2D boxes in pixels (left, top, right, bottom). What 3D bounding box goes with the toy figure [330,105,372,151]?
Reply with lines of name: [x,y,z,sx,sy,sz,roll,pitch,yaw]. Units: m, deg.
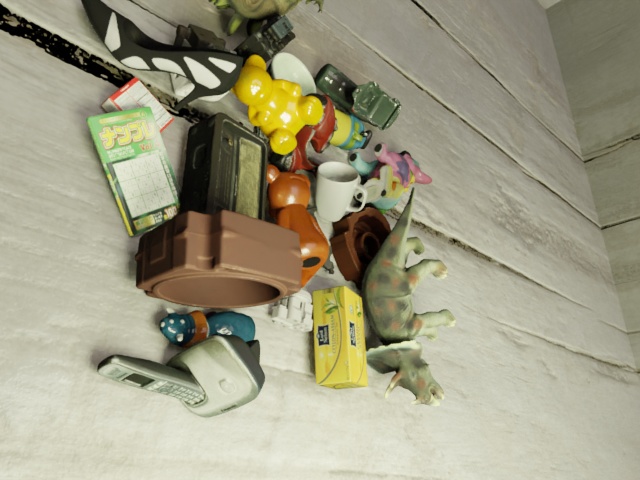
toy figure: [0.039,-0.242,1.181,0.180,0.082,0.089,19,57,-44]

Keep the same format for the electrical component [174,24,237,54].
electrical component: [-0.211,-0.352,0.972,0.102,0.045,0.078,-2,46,-46]

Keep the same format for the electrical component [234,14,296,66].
electrical component: [-0.111,-0.376,1.041,0.058,0.134,0.115,49,42,-21]

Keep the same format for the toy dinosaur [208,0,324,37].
toy dinosaur: [-0.093,-0.493,1.065,0.471,0.199,0.105,-25,90,-50]

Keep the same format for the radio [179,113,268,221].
radio: [-0.157,-0.088,0.890,0.131,0.073,0.229,31,49,-48]

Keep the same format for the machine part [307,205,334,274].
machine part: [-0.002,-0.003,1.041,0.084,0.039,0.139,45,23,-74]

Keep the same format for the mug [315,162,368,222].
mug: [0.040,-0.089,1.078,0.110,0.107,0.081,20,40,10]

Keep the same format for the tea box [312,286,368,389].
tea box: [0.036,0.177,0.969,0.098,0.068,0.169,39,45,-61]

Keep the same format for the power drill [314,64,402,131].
power drill: [0.105,-0.310,1.218,0.232,0.086,0.207,31,14,-26]

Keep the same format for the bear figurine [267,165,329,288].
bear figurine: [-0.061,-0.029,0.969,0.120,0.132,0.196,9,47,-46]

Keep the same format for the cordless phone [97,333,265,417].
cordless phone: [-0.179,0.165,0.704,0.184,0.147,0.089,28,45,-38]

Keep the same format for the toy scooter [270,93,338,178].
toy scooter: [-0.016,-0.193,1.078,0.135,0.075,0.184,33,85,-49]

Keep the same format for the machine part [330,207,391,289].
machine part: [0.096,0.018,1.140,0.179,0.056,0.179,21,59,-40]

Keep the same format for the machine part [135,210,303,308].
machine part: [-0.141,0.037,0.764,0.201,0.201,0.087,16,64,-43]

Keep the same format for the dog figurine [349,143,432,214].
dog figurine: [0.178,-0.134,1.263,0.219,0.108,0.191,16,60,-45]

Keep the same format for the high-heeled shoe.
high-heeled shoe: [-0.244,-0.319,0.846,0.248,0.145,0.086,47,14,-19]

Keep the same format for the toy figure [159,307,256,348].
toy figure: [-0.169,0.135,0.799,0.154,0.064,0.057,8,105,-40]

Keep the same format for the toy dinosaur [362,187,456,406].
toy dinosaur: [0.147,0.112,1.045,0.192,0.131,0.404,-13,87,-24]

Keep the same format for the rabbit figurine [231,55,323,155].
rabbit figurine: [-0.094,-0.261,0.959,0.162,0.122,0.173,56,15,24]
